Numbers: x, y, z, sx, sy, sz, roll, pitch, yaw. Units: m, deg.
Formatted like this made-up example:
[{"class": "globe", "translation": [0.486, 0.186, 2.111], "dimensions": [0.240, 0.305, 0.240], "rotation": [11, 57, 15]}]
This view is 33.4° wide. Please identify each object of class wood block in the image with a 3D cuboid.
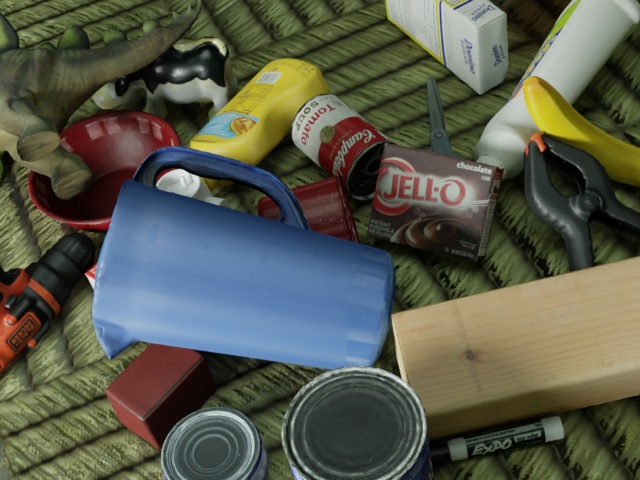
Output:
[{"class": "wood block", "translation": [0.169, 0.090, 0.858], "dimensions": [0.206, 0.090, 0.091], "rotation": [-13, 64, 0]}]

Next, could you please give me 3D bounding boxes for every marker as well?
[{"class": "marker", "translation": [0.135, 0.164, 0.860], "dimensions": [0.121, 0.020, 0.020], "rotation": [-13, 49, 0]}]

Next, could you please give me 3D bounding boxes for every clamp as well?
[{"class": "clamp", "translation": [0.233, -0.018, 0.957], "dimensions": [0.120, 0.039, 0.171], "rotation": [-37, 73, -22]}]

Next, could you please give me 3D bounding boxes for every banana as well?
[{"class": "banana", "translation": [0.261, -0.094, 0.994], "dimensions": [0.197, 0.070, 0.037], "rotation": [24, 53, -13]}]

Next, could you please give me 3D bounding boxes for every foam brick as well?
[{"class": "foam brick", "translation": [-0.137, 0.130, 0.922], "dimensions": [0.051, 0.053, 0.078], "rotation": [27, 58, 30]}]

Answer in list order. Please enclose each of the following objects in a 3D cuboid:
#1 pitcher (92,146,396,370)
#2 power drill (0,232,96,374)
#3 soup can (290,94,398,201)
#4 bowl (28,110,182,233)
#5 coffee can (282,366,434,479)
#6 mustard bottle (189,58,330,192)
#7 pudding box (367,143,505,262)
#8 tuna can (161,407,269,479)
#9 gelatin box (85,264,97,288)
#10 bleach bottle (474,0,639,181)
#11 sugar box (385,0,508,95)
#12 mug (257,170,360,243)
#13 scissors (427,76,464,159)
[{"class": "pitcher", "translation": [-0.063, 0.027, 0.902], "dimensions": [0.242, 0.149, 0.145], "rotation": [12, 30, -6]}, {"class": "power drill", "translation": [-0.300, 0.019, 0.963], "dimensions": [0.057, 0.187, 0.184], "rotation": [12, 54, 38]}, {"class": "soup can", "translation": [0.025, -0.095, 1.071], "dimensions": [0.068, 0.068, 0.102], "rotation": [-33, 51, -17]}, {"class": "bowl", "translation": [-0.214, -0.060, 1.098], "dimensions": [0.162, 0.055, 0.162], "rotation": [-6, 49, 7]}, {"class": "coffee can", "translation": [0.033, 0.174, 0.791], "dimensions": [0.103, 0.140, 0.103], "rotation": [-6, 49, 6]}, {"class": "mustard bottle", "translation": [-0.080, -0.111, 1.109], "dimensions": [0.096, 0.058, 0.191], "rotation": [12, 51, 47]}, {"class": "pudding box", "translation": [0.107, -0.036, 0.993], "dimensions": [0.114, 0.039, 0.090], "rotation": [14, 98, 20]}, {"class": "tuna can", "translation": [-0.087, 0.181, 0.880], "dimensions": [0.086, 0.034, 0.086], "rotation": [-6, 49, 6]}, {"class": "gelatin box", "translation": [-0.168, 0.034, 1.025], "dimensions": [0.089, 0.030, 0.073], "rotation": [28, 60, 30]}, {"class": "bleach bottle", "translation": [0.225, -0.147, 1.055], "dimensions": [0.068, 0.103, 0.250], "rotation": [38, 62, 0]}, {"class": "sugar box", "translation": [0.135, -0.243, 1.160], "dimensions": [0.048, 0.093, 0.176], "rotation": [-32, 52, -16]}, {"class": "mug", "translation": [-0.007, 0.001, 0.992], "dimensions": [0.081, 0.093, 0.117], "rotation": [-15, 85, 5]}, {"class": "scissors", "translation": [0.106, -0.092, 1.088], "dimensions": [0.096, 0.016, 0.202], "rotation": [-18, 49, -4]}]
